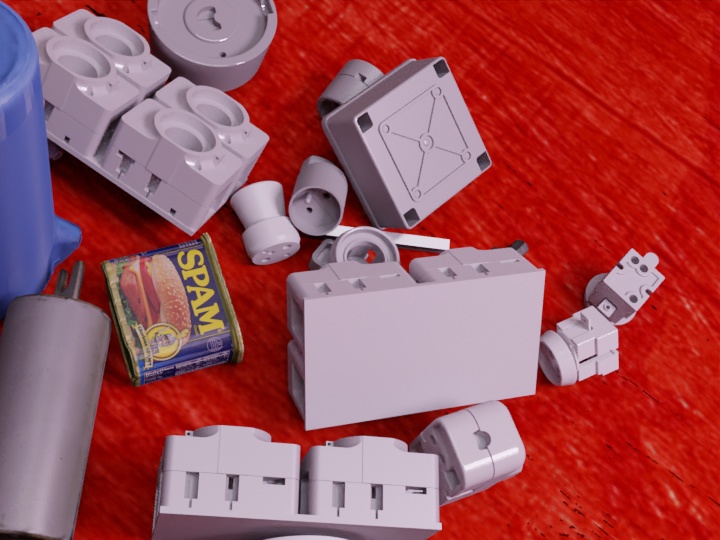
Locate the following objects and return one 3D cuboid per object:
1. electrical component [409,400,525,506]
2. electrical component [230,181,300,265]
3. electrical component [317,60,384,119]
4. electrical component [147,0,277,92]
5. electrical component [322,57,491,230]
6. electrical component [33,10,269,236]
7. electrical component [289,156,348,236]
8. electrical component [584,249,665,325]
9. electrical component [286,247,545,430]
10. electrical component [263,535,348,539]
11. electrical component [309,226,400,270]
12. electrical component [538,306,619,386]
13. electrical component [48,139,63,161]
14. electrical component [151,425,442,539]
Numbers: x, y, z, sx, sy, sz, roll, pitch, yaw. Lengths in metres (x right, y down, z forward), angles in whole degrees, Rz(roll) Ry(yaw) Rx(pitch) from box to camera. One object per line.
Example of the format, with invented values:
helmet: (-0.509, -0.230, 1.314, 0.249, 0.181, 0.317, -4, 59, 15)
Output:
electrical component: (0.082, 0.137, 0.805, 0.059, 0.095, 0.053, -16, 71, -20)
electrical component: (-0.076, -0.038, 0.871, 0.045, 0.045, 0.055, -14, 71, -19)
electrical component: (-0.005, -0.146, 0.932, 0.055, 0.055, 0.047, 37, 67, 4)
electrical component: (-0.129, -0.203, 0.922, 0.108, 0.060, 0.108, 5, 65, -12)
electrical component: (0.040, -0.105, 0.898, 0.109, 0.056, 0.108, -38, 113, -25)
electrical component: (-0.175, -0.123, 0.845, 0.186, 0.060, 0.105, 34, 33, -1)
electrical component: (-0.032, -0.065, 0.884, 0.043, 0.043, 0.081, 19, 27, -6)
electrical component: (0.221, 0.019, 0.914, 0.048, 0.055, 0.066, 43, 64, 7)
electrical component: (0.040, 0.048, 0.821, 0.186, 0.105, 0.060, -7, 24, -17)
electrical component: (-0.041, 0.221, 0.738, 0.099, 0.099, 0.064, 4, 60, -12)
electrical component: (0.000, 0.000, 0.866, 0.078, 0.057, 0.058, 37, 63, 4)
electrical component: (0.178, 0.066, 0.884, 0.055, 0.066, 0.048, -22, 39, -13)
electrical component: (-0.268, -0.119, 0.859, 0.081, 0.043, 0.043, 45, 64, 8)
electrical component: (-0.047, 0.157, 0.758, 0.186, 0.105, 0.060, 6, 65, -12)
